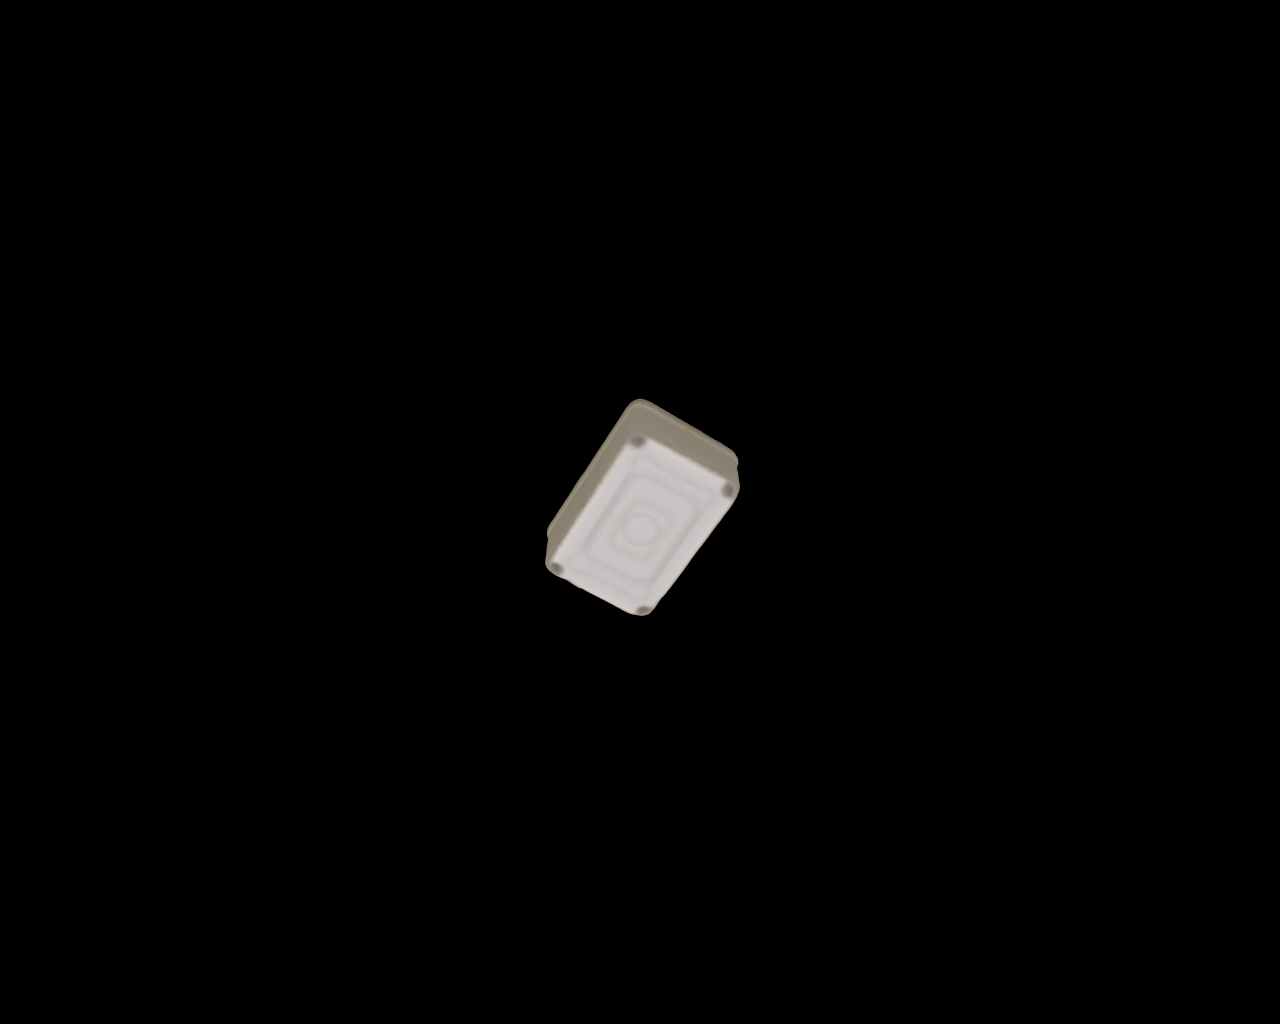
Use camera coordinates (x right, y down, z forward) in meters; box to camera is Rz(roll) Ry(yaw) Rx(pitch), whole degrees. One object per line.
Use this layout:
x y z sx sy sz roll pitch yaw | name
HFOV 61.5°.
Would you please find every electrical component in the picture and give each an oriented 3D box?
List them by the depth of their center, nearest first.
0.001 -0.003 0.650 0.078 0.113 0.057 29 24 -14 | electrical component
